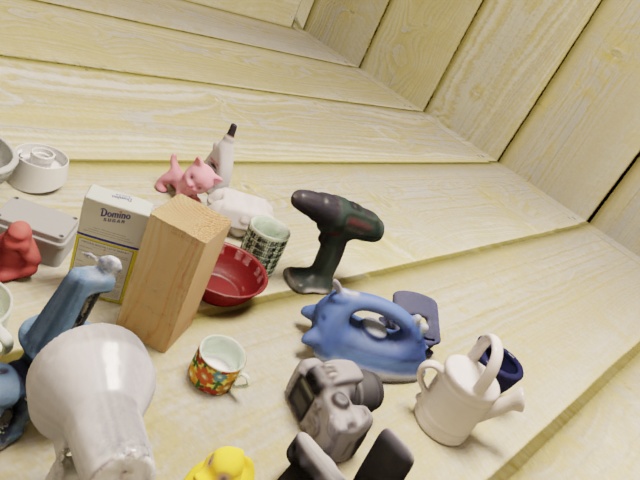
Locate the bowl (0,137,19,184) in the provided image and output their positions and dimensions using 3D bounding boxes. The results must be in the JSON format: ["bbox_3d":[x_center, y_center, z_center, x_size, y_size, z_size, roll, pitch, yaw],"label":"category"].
[{"bbox_3d":[-0.598,-0.124,0.952,0.168,0.074,0.167,21,28,-11],"label":"bowl"}]

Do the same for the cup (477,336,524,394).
[{"bbox_3d":[0.313,0.248,1.079,0.092,0.095,0.117,11,31,-27],"label":"cup"}]

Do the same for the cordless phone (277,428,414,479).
[{"bbox_3d":[0.036,0.272,0.698,0.147,0.185,0.094,41,31,27],"label":"cordless phone"}]

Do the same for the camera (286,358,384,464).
[{"bbox_3d":[0.041,0.237,0.854,0.137,0.101,0.142,4,35,-36],"label":"camera"}]

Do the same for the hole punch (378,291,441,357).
[{"bbox_3d":[0.184,0.163,1.118,0.109,0.091,0.101,15,30,-22],"label":"hole punch"}]

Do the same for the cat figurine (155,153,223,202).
[{"bbox_3d":[-0.272,-0.133,1.205,0.127,0.117,0.067,35,28,16],"label":"cat figurine"}]

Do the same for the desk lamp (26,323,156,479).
[{"bbox_3d":[-0.216,0.217,0.543,0.118,0.213,0.202,6,33,-34],"label":"desk lamp"}]

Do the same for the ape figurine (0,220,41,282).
[{"bbox_3d":[-0.444,0.012,0.832,0.078,0.092,0.076,21,28,-11],"label":"ape figurine"}]

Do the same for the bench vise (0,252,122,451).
[{"bbox_3d":[-0.294,0.124,0.629,0.121,0.219,0.208,30,27,6],"label":"bench vise"}]

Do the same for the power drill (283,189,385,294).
[{"bbox_3d":[0.010,0.004,1.115,0.230,0.208,0.075,4,35,-37],"label":"power drill"}]

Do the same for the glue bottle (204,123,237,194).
[{"bbox_3d":[-0.219,-0.184,1.279,0.078,0.173,0.037,41,31,26],"label":"glue bottle"}]

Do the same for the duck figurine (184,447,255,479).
[{"bbox_3d":[-0.113,0.276,0.669,0.077,0.086,0.105,41,31,26],"label":"duck figurine"}]

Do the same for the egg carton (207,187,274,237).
[{"bbox_3d":[-0.167,-0.052,1.209,0.151,0.069,0.107,16,29,-20],"label":"egg carton"}]

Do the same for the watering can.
[{"bbox_3d":[0.248,0.236,0.935,0.173,0.194,0.100,14,30,-22],"label":"watering can"}]

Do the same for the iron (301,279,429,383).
[{"bbox_3d":[0.100,0.157,1.000,0.259,0.141,0.118,19,28,-14],"label":"iron"}]
